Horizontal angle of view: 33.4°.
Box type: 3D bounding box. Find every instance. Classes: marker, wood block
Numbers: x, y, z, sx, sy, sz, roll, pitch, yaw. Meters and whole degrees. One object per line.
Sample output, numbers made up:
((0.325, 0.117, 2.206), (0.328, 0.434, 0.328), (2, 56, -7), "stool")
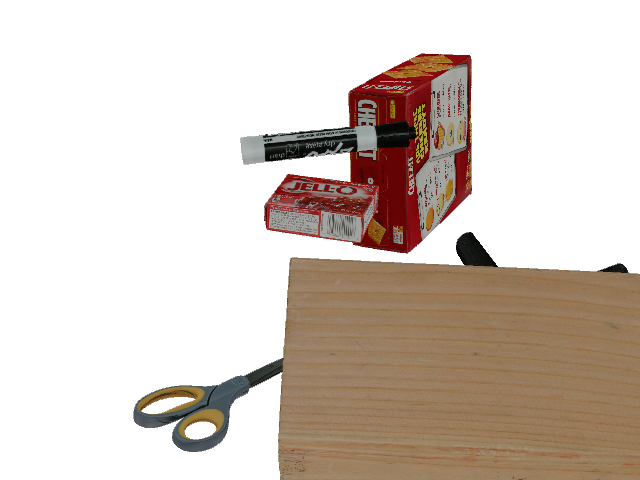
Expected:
((0.006, -0.068, 0.735), (0.121, 0.020, 0.020), (-7, 1, -5), "marker")
((0.085, 0.070, 0.512), (0.206, 0.091, 0.090), (3, -26, 0), "wood block")

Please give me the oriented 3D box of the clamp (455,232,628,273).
((0.171, 0.058, 0.958), (0.165, 0.036, 0.209), (16, 34, 24), "clamp")

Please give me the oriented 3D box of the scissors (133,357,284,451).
((-0.075, 0.150, 1.004), (0.201, 0.016, 0.096), (-11, 33, -29), "scissors")

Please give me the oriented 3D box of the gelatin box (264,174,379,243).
((0.002, -0.030, 0.952), (0.089, 0.030, 0.073), (8, 26, 12), "gelatin box")

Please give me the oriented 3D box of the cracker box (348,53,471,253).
((0.099, -0.100, 1.134), (0.072, 0.164, 0.213), (7, 22, 24), "cracker box")
